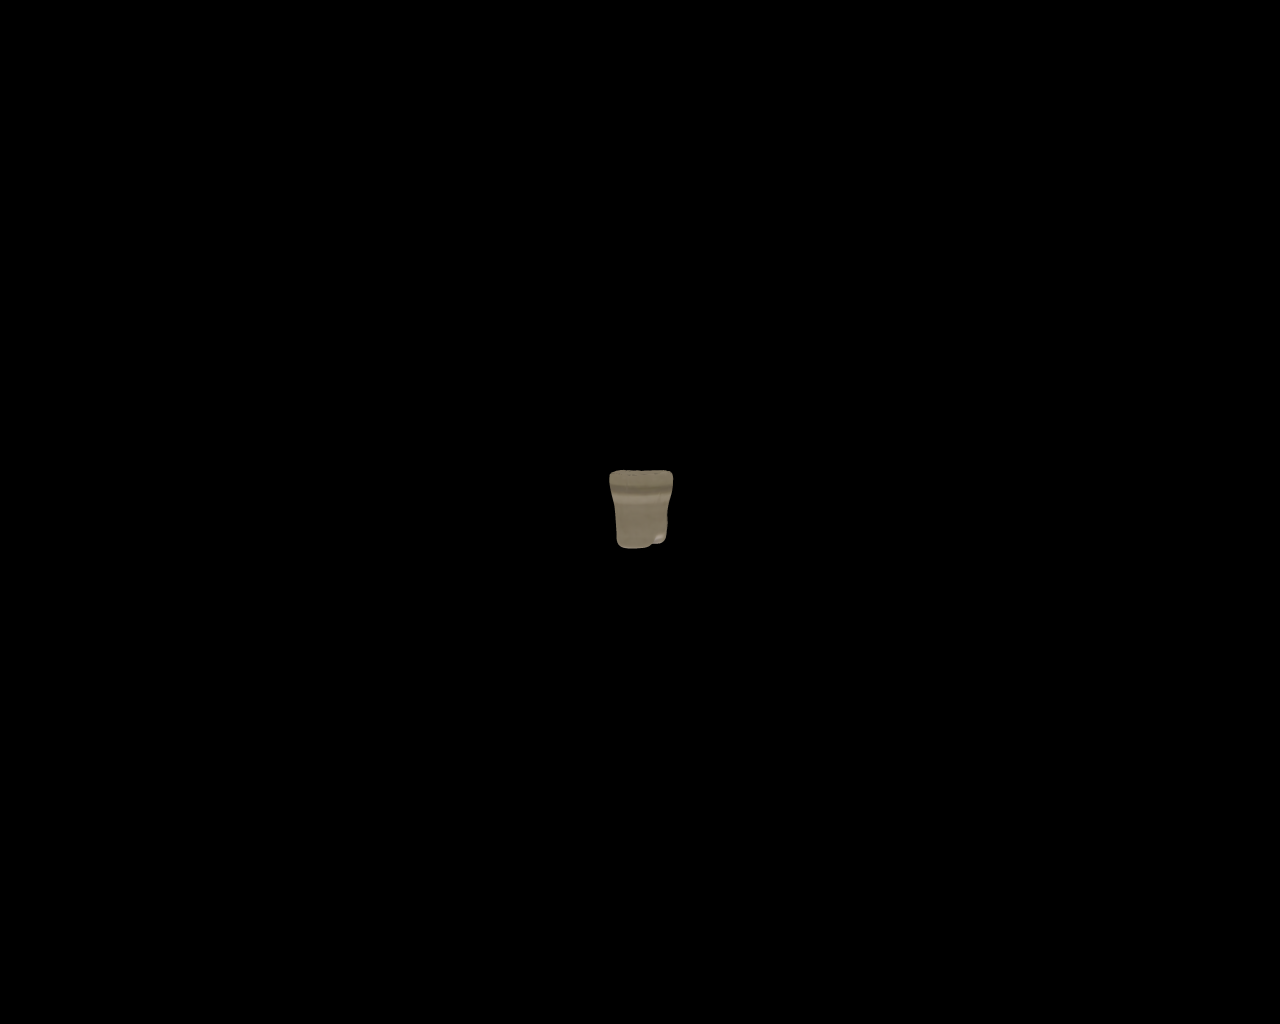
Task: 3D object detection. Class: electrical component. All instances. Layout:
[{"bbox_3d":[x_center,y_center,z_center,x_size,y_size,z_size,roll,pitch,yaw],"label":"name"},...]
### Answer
[{"bbox_3d":[0.001,-0.003,0.650,0.040,0.046,0.040,0,7,0],"label":"electrical component"}]
